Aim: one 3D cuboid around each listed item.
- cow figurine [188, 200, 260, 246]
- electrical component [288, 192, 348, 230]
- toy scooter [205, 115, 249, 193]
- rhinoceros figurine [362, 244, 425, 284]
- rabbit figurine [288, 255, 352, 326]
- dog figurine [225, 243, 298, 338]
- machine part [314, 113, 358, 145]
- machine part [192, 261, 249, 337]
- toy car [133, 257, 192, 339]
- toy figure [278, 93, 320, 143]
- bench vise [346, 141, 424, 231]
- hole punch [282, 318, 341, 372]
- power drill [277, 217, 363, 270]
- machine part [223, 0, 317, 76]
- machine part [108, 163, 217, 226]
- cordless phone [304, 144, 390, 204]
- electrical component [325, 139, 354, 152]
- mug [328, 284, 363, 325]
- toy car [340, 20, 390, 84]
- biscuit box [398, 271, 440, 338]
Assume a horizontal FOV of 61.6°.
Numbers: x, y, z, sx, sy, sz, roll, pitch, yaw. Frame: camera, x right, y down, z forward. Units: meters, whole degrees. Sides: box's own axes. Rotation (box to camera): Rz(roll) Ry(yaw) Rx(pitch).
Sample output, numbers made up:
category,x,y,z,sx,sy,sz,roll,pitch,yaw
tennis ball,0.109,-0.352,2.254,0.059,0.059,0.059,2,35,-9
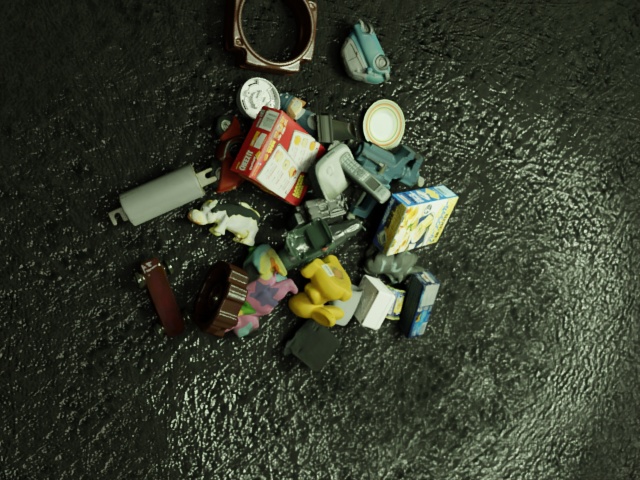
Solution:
category,x,y,z,sx,sy,sz,roll,pitch,yaw
cow figurine,-0.222,-0.055,1.265,0.167,0.068,0.098,25,82,-31
electrical component,-0.011,-0.063,1.338,0.134,0.115,0.058,-18,79,-23
toy scooter,-0.192,-0.193,1.254,0.135,0.075,0.183,10,90,-29
rhinoceros figurine,0.210,0.070,1.500,0.190,0.073,0.112,9,94,-27
rabbit figurine,-0.002,0.142,1.374,0.173,0.122,0.162,-41,84,24
dog figurine,-0.174,0.132,1.305,0.219,0.109,0.191,-35,114,-14
machine part,0.037,-0.271,1.323,0.139,0.039,0.084,-5,85,-48
machine part,-0.230,0.134,1.243,0.056,0.179,0.179,25,88,-31
toy car,-0.364,0.133,1.239,0.089,0.053,0.201,-26,114,-25
toy figure,-0.046,-0.304,1.315,0.154,0.058,0.064,42,36,-26
bench vise,0.155,-0.148,1.414,0.223,0.129,0.240,17,112,-37
hole punch,-0.020,0.275,1.428,0.116,0.092,0.142,42,82,3
power drill,-0.003,-0.004,1.306,0.232,0.207,0.086,-27,89,3
machine part,-0.112,-0.488,1.230,0.201,0.087,0.201,2,100,-27
machine part,-0.345,-0.099,1.174,0.243,0.079,0.079,-24,110,-6
cordless phone,0.069,-0.131,1.284,0.184,0.088,0.146,39,50,7
electrical component,0.046,-0.233,1.392,0.063,0.021,0.094,33,84,-28
mug,0.049,0.170,1.439,0.109,0.081,0.107,13,98,-18
toy car,0.104,-0.454,1.337,0.103,0.109,0.161,-28,102,0
biscuit box,0.278,0.185,1.522,0.059,0.063,0.202,-7,127,-24
